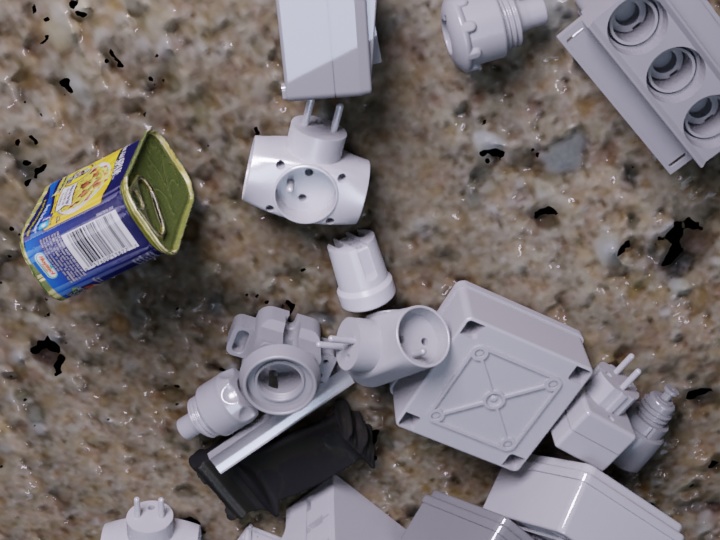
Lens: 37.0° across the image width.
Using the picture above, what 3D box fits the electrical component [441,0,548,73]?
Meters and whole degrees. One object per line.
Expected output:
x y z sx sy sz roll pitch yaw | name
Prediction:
0.083 -0.150 0.657 0.062 0.048 0.048 -16 120 -1 | electrical component

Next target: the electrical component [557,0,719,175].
0.186 -0.130 0.663 0.079 0.063 0.121 -38 115 18 | electrical component

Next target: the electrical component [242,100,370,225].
-0.031 -0.074 0.696 0.077 0.044 0.079 11 119 -9 | electrical component

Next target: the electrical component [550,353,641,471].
0.179 0.094 0.794 0.047 0.065 0.076 29 115 -18 | electrical component

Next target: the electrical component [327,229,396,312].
0.000 0.000 0.746 0.040 0.040 0.046 -15 115 6 | electrical component

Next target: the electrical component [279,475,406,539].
0.008 0.248 0.864 0.062 0.089 0.150 -39 115 19 | electrical component

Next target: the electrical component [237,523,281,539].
-0.066 0.265 0.886 0.096 0.061 0.061 26 117 -17 | electrical component

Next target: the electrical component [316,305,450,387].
0.009 0.052 0.747 0.079 0.044 0.077 7 161 -28 | electrical component

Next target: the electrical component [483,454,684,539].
0.169 0.191 0.824 0.109 0.109 0.056 34 73 -20 | electrical component

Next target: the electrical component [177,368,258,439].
-0.108 0.104 0.800 0.062 0.043 0.043 -33 117 18 | electrical component

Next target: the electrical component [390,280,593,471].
0.094 0.078 0.786 0.109 0.056 0.108 23 117 -16 | electrical component

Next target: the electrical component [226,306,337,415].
-0.057 0.067 0.771 0.078 0.057 0.058 17 118 -13 | electrical component

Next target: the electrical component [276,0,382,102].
-0.019 -0.156 0.638 0.061 0.061 0.096 -4 121 0 | electrical component

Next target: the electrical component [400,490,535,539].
0.103 0.232 0.845 0.109 0.109 0.056 41 73 -23 | electrical component

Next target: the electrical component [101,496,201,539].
-0.168 0.212 0.861 0.077 0.043 0.079 2 120 -4 | electrical component

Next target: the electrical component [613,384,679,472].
0.217 0.120 0.826 0.040 0.040 0.078 24 116 -16 | electrical component
